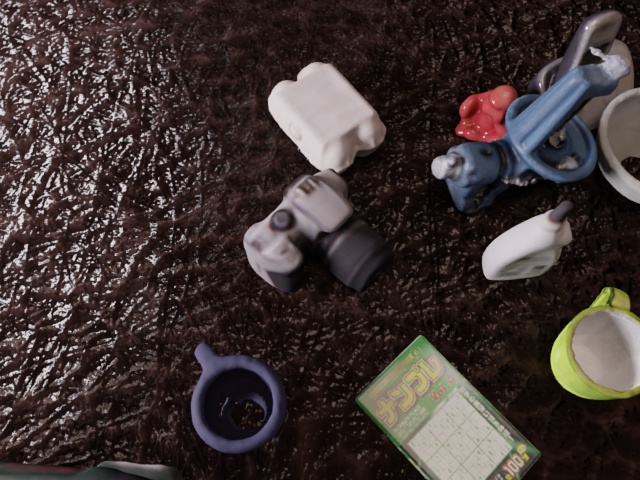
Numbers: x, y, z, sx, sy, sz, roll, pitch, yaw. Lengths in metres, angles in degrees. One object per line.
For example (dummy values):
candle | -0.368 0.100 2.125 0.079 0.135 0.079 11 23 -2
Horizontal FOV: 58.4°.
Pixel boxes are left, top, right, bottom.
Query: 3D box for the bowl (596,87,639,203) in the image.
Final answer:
bowl | 0.420 -0.106 0.725 0.167 0.075 0.167 1 68 -2

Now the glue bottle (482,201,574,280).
glue bottle | 0.235 0.000 0.623 0.078 0.173 0.037 -3 68 -3

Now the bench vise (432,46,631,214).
bench vise | 0.240 -0.108 0.642 0.207 0.220 0.121 -32 72 -14

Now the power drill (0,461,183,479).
power drill | -0.184 0.231 0.494 0.229 0.208 0.075 4 67 0

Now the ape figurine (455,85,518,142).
ape figurine | 0.223 -0.165 0.734 0.076 0.092 0.077 -24 70 -11

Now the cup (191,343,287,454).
cup | -0.087 0.162 0.587 0.092 0.095 0.117 -36 73 -15

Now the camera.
camera | 0.006 0.002 0.653 0.136 0.101 0.143 41 72 14

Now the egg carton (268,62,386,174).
egg carton | 0.006 -0.156 0.735 0.107 0.069 0.150 -36 73 -15

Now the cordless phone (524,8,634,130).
cordless phone | 0.345 -0.215 0.708 0.148 0.185 0.094 -27 71 -12
